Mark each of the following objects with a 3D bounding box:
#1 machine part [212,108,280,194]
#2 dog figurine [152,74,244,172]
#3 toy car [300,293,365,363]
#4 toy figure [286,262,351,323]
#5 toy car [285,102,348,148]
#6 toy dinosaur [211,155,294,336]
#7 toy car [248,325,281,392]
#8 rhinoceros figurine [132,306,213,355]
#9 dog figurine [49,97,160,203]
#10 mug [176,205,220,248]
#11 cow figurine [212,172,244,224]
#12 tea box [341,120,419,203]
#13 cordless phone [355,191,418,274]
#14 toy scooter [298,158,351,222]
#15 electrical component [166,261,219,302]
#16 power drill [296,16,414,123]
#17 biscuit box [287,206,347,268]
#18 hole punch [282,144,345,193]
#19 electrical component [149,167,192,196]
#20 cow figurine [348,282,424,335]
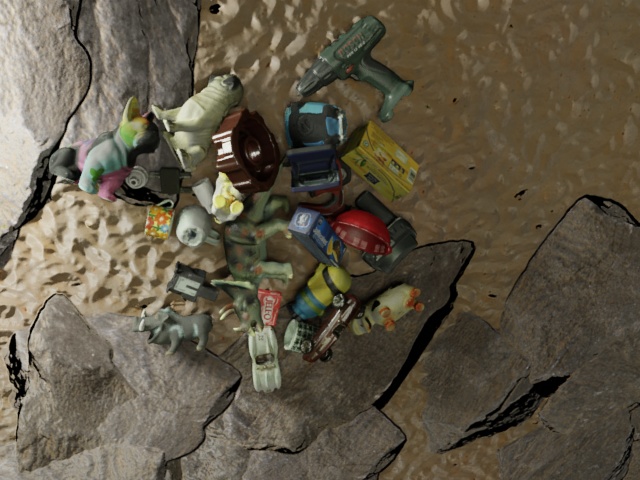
[{"bbox_3d":[-0.152,-0.184,1.137,0.056,0.179,0.179,-9,117,29],"label":"machine part"},{"bbox_3d":[-0.237,-0.250,1.156,0.190,0.121,0.172,-29,149,-17],"label":"dog figurine"},{"bbox_3d":[0.032,0.220,1.314,0.089,0.053,0.202,35,92,-42],"label":"toy car"},{"bbox_3d":[0.001,0.136,1.342,0.180,0.089,0.082,-44,144,3],"label":"toy figure"},{"bbox_3d":[0.005,-0.253,1.183,0.103,0.162,0.109,-23,112,-50],"label":"toy car"},{"bbox_3d":[-0.161,0.009,1.247,0.192,0.131,0.404,-3,97,-12],"label":"toy dinosaur"},{"bbox_3d":[-0.144,0.314,1.403,0.073,0.056,0.201,-7,111,-8],"label":"toy car"},{"bbox_3d":[-0.360,0.217,1.317,0.190,0.073,0.112,2,112,-11],"label":"rhinoceros figurine"},{"bbox_3d":[-0.440,-0.198,1.125,0.192,0.108,0.219,27,83,19],"label":"dog figurine"},{"bbox_3d":[-0.279,-0.018,1.223,0.109,0.107,0.081,36,102,-19],"label":"mug"},{"bbox_3d":[-0.200,-0.122,1.203,0.068,0.098,0.167,15,67,-16],"label":"cow figurine"},{"bbox_3d":[0.140,-0.179,1.236,0.169,0.098,0.068,39,143,-19],"label":"tea box"},{"bbox_3d":[0.138,-0.019,1.326,0.184,0.089,0.146,42,100,-10],"label":"cordless phone"},{"bbox_3d":[0.006,-0.110,1.259,0.135,0.075,0.183,-8,116,-9],"label":"toy scooter"},{"bbox_3d":[-0.304,0.107,1.299,0.119,0.048,0.074,19,107,-17],"label":"electrical component"},{"bbox_3d":[0.089,-0.352,1.184,0.207,0.086,0.232,38,97,-13],"label":"power drill"},{"bbox_3d":[-0.003,-0.004,1.241,0.059,0.063,0.202,-64,152,-13],"label":"biscuit box"},{"bbox_3d":[-0.011,-0.146,1.152,0.142,0.116,0.092,-11,88,4],"label":"hole punch"},{"bbox_3d":[-0.338,-0.131,1.215,0.094,0.021,0.063,1,111,-11],"label":"electrical component"},{"bbox_3d":[0.155,0.176,1.383,0.195,0.127,0.085,-31,115,-13],"label":"cow figurine"}]
